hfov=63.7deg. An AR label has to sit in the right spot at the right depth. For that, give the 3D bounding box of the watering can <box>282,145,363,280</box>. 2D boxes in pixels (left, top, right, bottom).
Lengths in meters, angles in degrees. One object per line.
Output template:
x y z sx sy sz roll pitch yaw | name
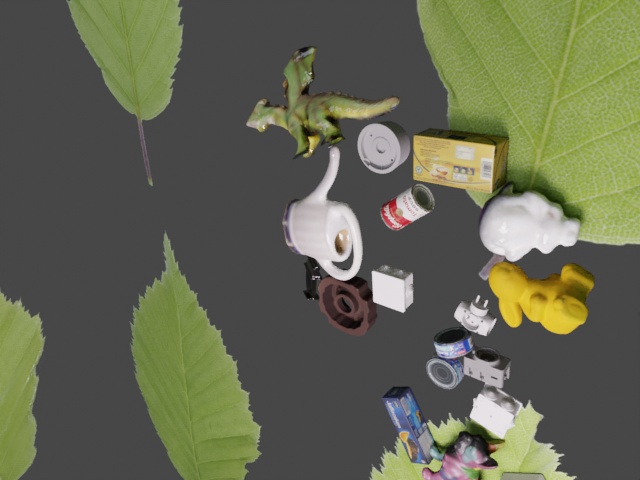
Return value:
0.004 -0.064 1.273 0.224 0.105 0.343 6 115 41 | watering can

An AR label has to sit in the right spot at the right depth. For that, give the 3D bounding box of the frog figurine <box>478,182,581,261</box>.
0.376 -0.021 0.935 0.161 0.123 0.135 36 113 40 | frog figurine

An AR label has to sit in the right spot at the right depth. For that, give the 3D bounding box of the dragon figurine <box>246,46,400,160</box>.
-0.016 -0.325 1.175 0.406 0.123 0.243 -22 87 38 | dragon figurine
